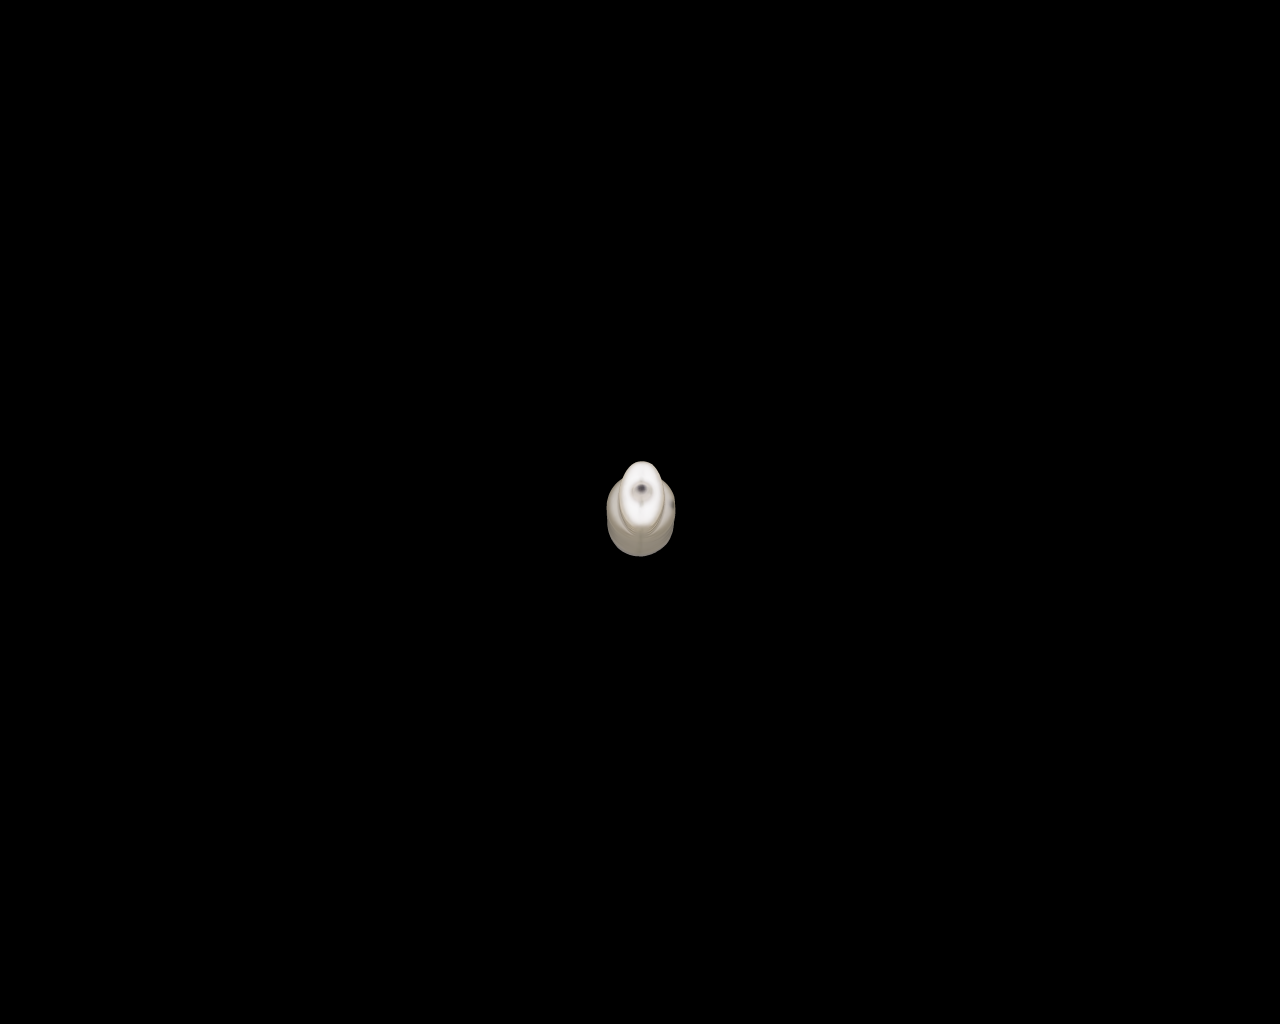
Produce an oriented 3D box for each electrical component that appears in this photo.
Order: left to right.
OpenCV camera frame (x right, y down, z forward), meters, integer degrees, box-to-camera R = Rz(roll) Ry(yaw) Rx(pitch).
[{"bbox_3d":[0.001,-0.003,0.650,0.043,0.043,0.081,0,-17,0],"label":"electrical component"}]
